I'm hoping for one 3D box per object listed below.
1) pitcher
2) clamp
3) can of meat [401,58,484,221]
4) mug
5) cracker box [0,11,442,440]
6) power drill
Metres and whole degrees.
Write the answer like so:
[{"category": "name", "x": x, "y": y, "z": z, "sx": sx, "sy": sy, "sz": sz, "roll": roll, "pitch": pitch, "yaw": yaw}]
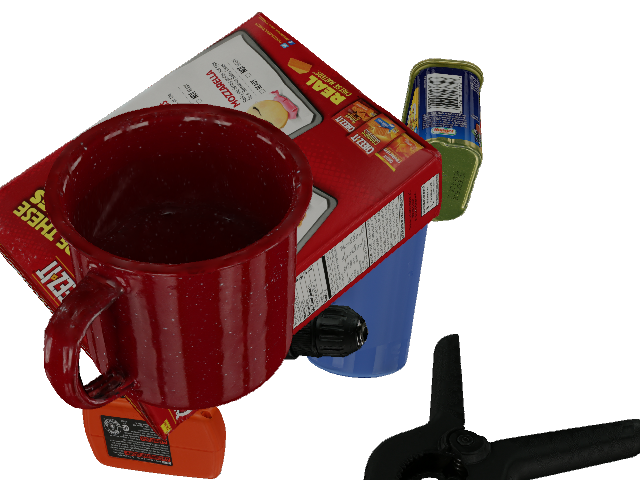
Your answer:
[{"category": "pitcher", "x": 0.037, "y": 0.012, "z": 1.083, "sx": 0.149, "sy": 0.243, "sz": 0.145, "roll": 4, "pitch": 14, "yaw": 0}, {"category": "clamp", "x": 0.089, "y": 0.137, "z": 0.699, "sx": 0.209, "sy": 0.036, "sz": 0.165, "roll": -26, "pitch": 39, "yaw": -34}, {"category": "can of meat", "x": 0.094, "y": -0.076, "z": 0.831, "sx": 0.057, "sy": 0.084, "sz": 0.102, "roll": 5, "pitch": -35, "yaw": -1}, {"category": "mug", "x": -0.056, "y": 0.016, "z": 0.390, "sx": 0.093, "sy": 0.081, "sz": 0.117, "roll": 22, "pitch": 46, "yaw": 20}, {"category": "cracker box", "x": -0.061, "y": -0.016, "z": 0.617, "sx": 0.164, "sy": 0.213, "sz": 0.072, "roll": 42, "pitch": -19, "yaw": 28}, {"category": "power drill", "x": -0.073, "y": 0.096, "z": 0.784, "sx": 0.185, "sy": 0.057, "sz": 0.187, "roll": 1, "pitch": 25, "yaw": 19}]
